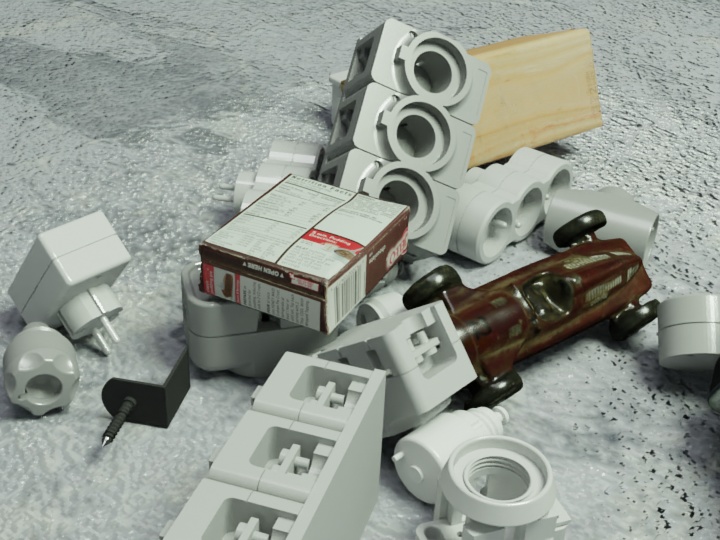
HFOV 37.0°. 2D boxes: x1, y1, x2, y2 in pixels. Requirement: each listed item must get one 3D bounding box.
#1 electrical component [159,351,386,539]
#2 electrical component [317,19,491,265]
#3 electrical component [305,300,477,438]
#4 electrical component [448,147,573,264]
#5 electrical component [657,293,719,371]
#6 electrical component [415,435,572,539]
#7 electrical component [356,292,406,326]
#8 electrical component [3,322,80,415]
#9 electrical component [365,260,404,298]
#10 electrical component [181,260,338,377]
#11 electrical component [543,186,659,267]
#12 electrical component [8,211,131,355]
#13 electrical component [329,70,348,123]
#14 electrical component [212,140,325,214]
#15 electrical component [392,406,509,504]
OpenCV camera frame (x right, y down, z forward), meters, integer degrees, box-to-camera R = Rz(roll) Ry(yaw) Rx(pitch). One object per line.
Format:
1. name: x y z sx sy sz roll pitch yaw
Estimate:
1. electrical component: -0.041 0.118 0.511 0.062 0.089 0.150 12 33 14
2. electrical component: 0.030 -0.091 0.772 0.089 0.150 0.062 20 -15 -21
3. electrical component: 0.016 0.060 0.614 0.050 0.055 0.089 -28 5 -39
4. electrical component: 0.100 -0.058 0.840 0.074 0.052 0.138 25 38 31
5. electrical component: 0.256 0.058 0.666 0.138 0.052 0.073 2 73 4
6. electrical component: 0.068 0.122 0.545 0.078 0.057 0.058 -9 34 -18
7. electrical component: 0.031 0.034 0.695 0.055 0.045 0.045 -16 36 -26
8. electrical component: -0.193 0.054 0.648 0.043 0.043 0.062 -8 32 -17
9. electrical component: 0.000 0.000 0.753 0.078 0.040 0.040 -4 28 -44
10. electrical component: -0.063 0.028 0.684 0.095 0.059 0.053 -7 33 -15
11. electrical component: 0.189 -0.039 0.824 0.077 0.044 0.079 17 34 21
12. electrical component: -0.177 0.019 0.686 0.047 0.083 0.075 -28 81 -39
13. electrical component: 0.031 -0.153 0.991 0.100 0.048 0.100 -22 39 -35
14. electrical component: -0.075 -0.056 0.825 0.074 0.052 0.138 7 32 7
15. electrical component: 0.054 0.098 0.598 0.040 0.040 0.078 29 41 36
